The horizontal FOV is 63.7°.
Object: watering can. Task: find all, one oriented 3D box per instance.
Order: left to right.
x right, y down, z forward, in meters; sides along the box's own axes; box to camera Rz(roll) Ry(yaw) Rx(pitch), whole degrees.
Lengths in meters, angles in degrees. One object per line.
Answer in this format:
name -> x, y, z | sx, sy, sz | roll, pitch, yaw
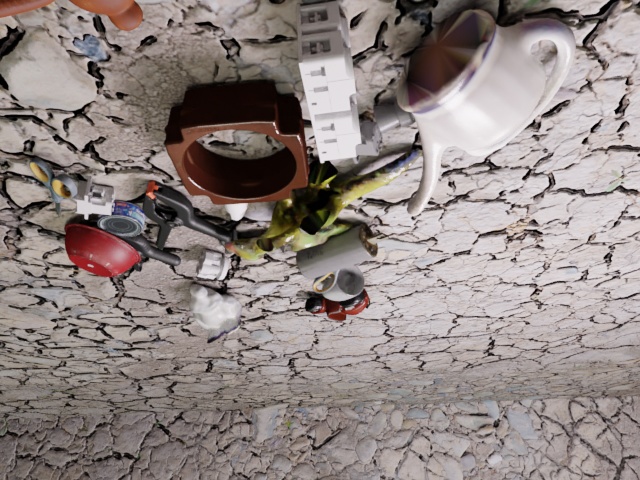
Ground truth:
watering can -> 0.193, -0.173, 0.723 | 0.222, 0.106, 0.342 | 22, 123, -37

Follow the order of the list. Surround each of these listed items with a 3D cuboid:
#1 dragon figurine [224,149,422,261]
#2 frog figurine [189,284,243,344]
dragon figurine -> 0.003, -0.050, 0.987 | 0.410, 0.123, 0.240 | -20, 166, 4
frog figurine -> -0.282, 0.170, 1.338 | 0.136, 0.125, 0.158 | -19, 110, 40
